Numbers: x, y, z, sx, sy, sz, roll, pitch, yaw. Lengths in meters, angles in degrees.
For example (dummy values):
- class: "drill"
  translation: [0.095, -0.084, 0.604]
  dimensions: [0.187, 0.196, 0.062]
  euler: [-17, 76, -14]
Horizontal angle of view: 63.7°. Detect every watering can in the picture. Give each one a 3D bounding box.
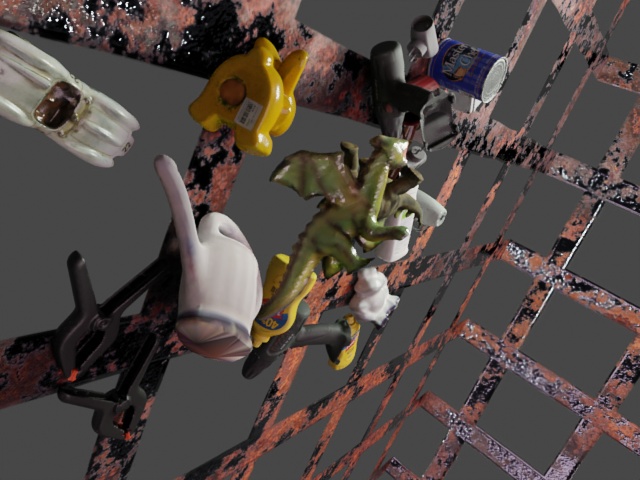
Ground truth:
- class: "watering can"
  translation: [-0.169, 0.049, 0.774]
  dimensions: [0.341, 0.104, 0.229]
  euler: [58, 27, -53]

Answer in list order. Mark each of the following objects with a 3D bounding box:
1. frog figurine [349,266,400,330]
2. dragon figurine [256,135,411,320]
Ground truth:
- class: "frog figurine"
  translation: [0.133, 0.147, 1.424]
  dimensions: [0.138, 0.123, 0.157]
  euler: [-41, 112, -12]
- class: "dragon figurine"
  translation: [0.003, -0.047, 0.930]
  dimensions: [0.411, 0.241, 0.123]
  euler: [-32, -170, -2]
